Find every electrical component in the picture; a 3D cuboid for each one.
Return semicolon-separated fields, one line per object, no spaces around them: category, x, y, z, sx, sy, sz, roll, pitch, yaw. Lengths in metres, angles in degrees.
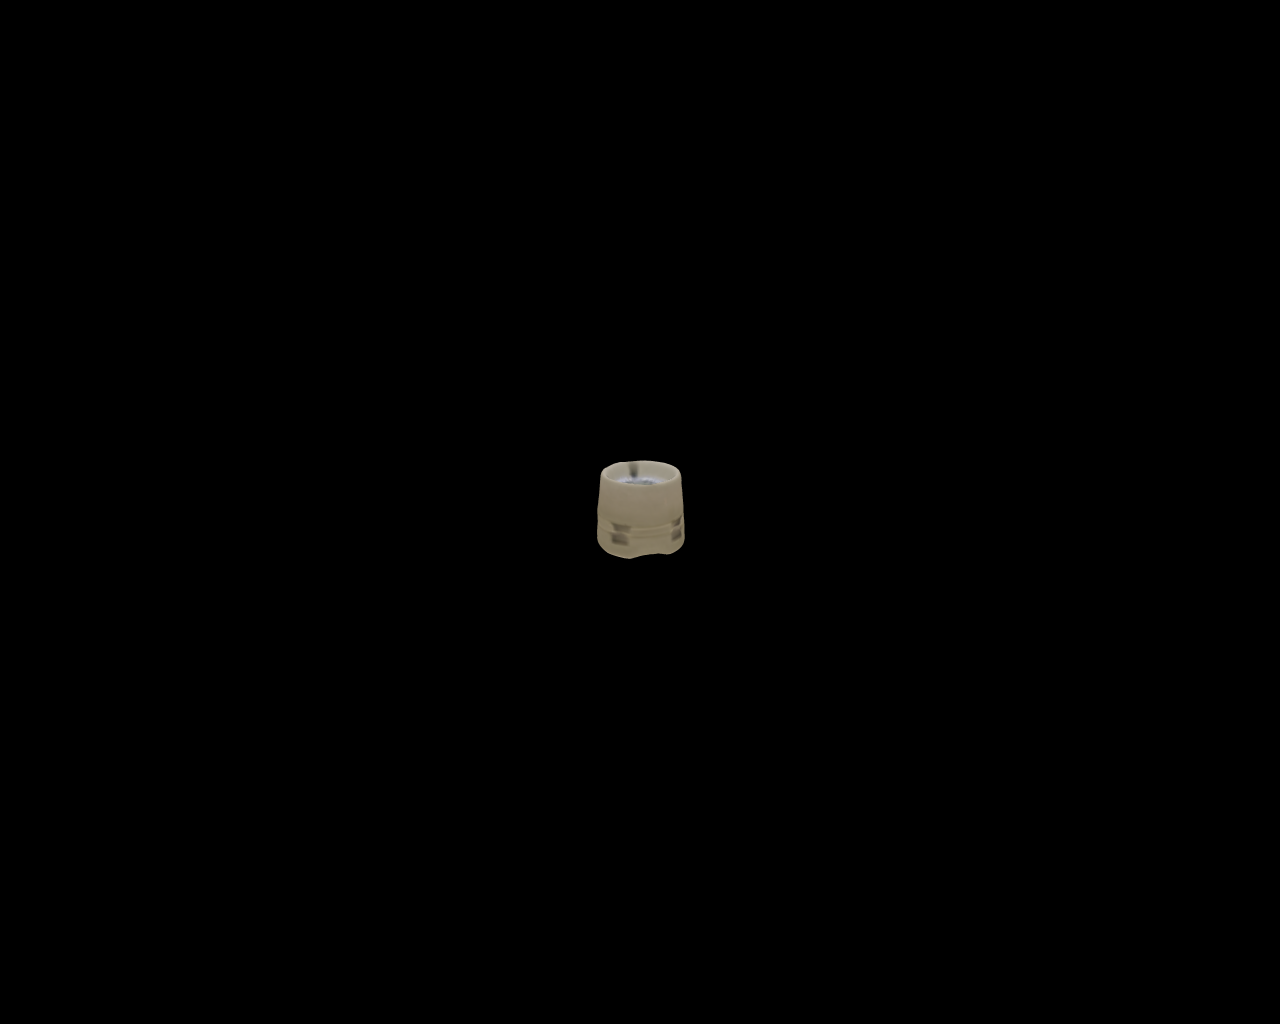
electrical component;0.001;-0.003;0.650;0.055;0.047;0.055;0;21;0
